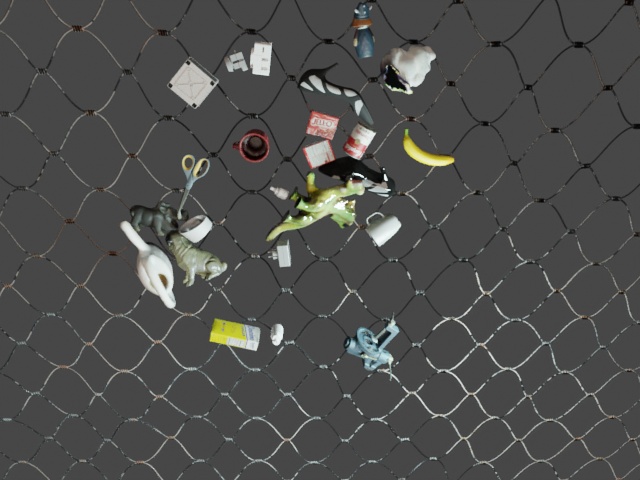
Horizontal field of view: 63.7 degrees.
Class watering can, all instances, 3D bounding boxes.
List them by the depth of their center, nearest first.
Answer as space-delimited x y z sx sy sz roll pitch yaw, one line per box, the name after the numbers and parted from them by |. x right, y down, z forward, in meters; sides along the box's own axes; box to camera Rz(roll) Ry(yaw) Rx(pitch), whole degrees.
-0.562 0.064 1.699 0.104 0.227 0.342 -26 112 -11 | watering can

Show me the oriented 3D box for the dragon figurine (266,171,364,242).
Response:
0.005 -0.086 1.709 0.241 0.125 0.402 20 137 -22 | dragon figurine

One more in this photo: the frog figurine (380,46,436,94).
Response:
0.261 -0.526 1.543 0.137 0.122 0.161 40 72 -9 | frog figurine
